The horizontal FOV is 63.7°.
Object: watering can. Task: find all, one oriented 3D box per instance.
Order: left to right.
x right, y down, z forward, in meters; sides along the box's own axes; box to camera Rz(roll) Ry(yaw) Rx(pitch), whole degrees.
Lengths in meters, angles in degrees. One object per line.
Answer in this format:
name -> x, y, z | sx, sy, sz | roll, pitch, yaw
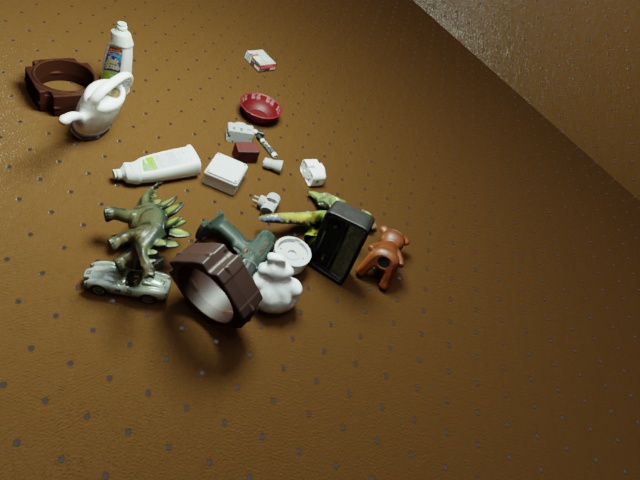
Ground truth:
watering can -> -0.668, -0.376, 1.505 | 0.103, 0.220, 0.356 | 40, 42, -13

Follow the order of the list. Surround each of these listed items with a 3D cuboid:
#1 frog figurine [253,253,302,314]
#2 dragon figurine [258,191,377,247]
frog figurine -> -0.109, 0.113, 1.334 | 0.137, 0.156, 0.126 | 18, 44, -10
dragon figurine -> 0.005, -0.083, 1.645 | 0.409, 0.120, 0.248 | 15, 27, -15
